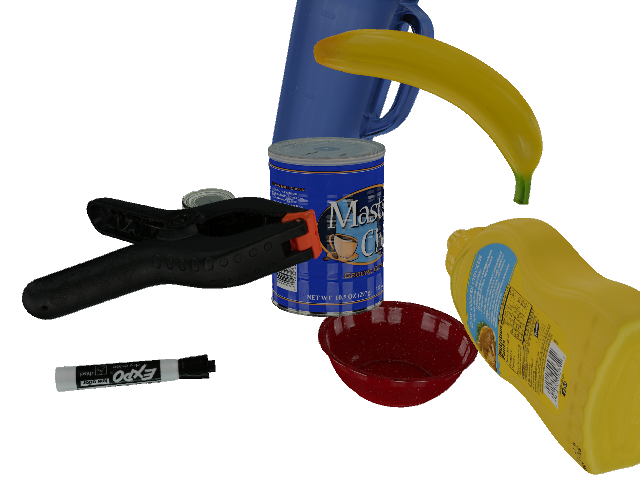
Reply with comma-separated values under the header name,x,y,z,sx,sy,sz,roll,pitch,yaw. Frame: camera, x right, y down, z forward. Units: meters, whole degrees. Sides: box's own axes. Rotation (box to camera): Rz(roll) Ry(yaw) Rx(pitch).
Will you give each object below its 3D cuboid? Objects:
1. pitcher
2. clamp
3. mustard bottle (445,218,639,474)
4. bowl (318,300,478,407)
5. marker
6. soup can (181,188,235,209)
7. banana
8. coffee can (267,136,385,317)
name,x,y,z,sx,sy,sz,roll,pitch,yaw
pitcher,0.026,-0.174,1.193,0.145,0.243,0.149,10,22,-11
clamp,-0.088,0.008,0.628,0.172,0.039,0.120,-3,35,23
mustard bottle,0.124,0.041,0.615,0.058,0.096,0.192,-9,28,-19
bowl,0.077,0.122,1.087,0.162,0.055,0.162,2,25,-1
marker,-0.141,0.101,0.819,0.121,0.020,0.020,-4,0,-5
soup can,-0.136,-0.006,1.321,0.068,0.102,0.068,0,26,0
banana,0.091,-0.107,0.780,0.198,0.069,0.037,35,3,-2
coffee can,0.006,-0.015,0.948,0.103,0.140,0.103,-1,15,0
